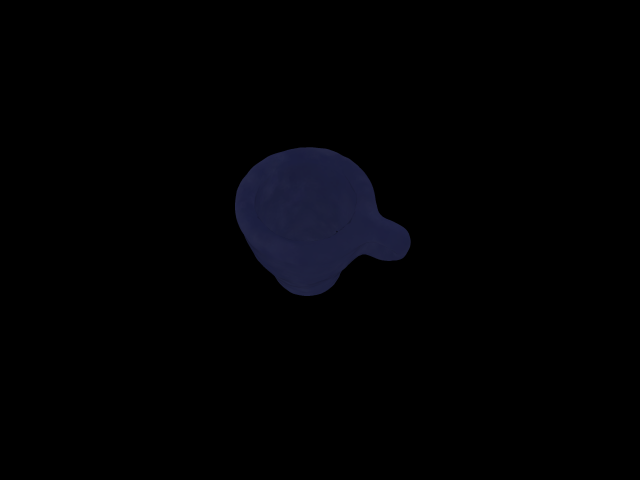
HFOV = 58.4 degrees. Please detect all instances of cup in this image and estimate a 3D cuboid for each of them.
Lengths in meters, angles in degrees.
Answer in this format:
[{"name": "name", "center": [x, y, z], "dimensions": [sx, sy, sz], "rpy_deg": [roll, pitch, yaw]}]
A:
[{"name": "cup", "center": [0.004, 0.001, 0.400], "dimensions": [0.117, 0.095, 0.092], "rpy_deg": [20, 59, 13]}]
